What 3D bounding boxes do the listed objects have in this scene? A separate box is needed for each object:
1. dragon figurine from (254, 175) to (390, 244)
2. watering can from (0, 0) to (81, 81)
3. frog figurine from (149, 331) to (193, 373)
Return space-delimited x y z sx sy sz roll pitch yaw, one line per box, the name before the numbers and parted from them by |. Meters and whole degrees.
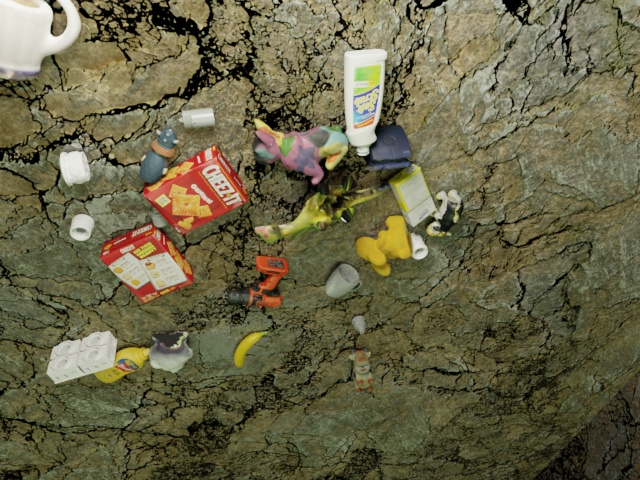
dragon figurine | 0.004 -0.072 1.434 0.414 0.123 0.239 -18 173 -39
watering can | -0.646 -0.432 0.974 0.346 0.106 0.220 14 124 -26
frog figurine | -0.489 0.389 1.693 0.138 0.124 0.156 -12 122 -31
